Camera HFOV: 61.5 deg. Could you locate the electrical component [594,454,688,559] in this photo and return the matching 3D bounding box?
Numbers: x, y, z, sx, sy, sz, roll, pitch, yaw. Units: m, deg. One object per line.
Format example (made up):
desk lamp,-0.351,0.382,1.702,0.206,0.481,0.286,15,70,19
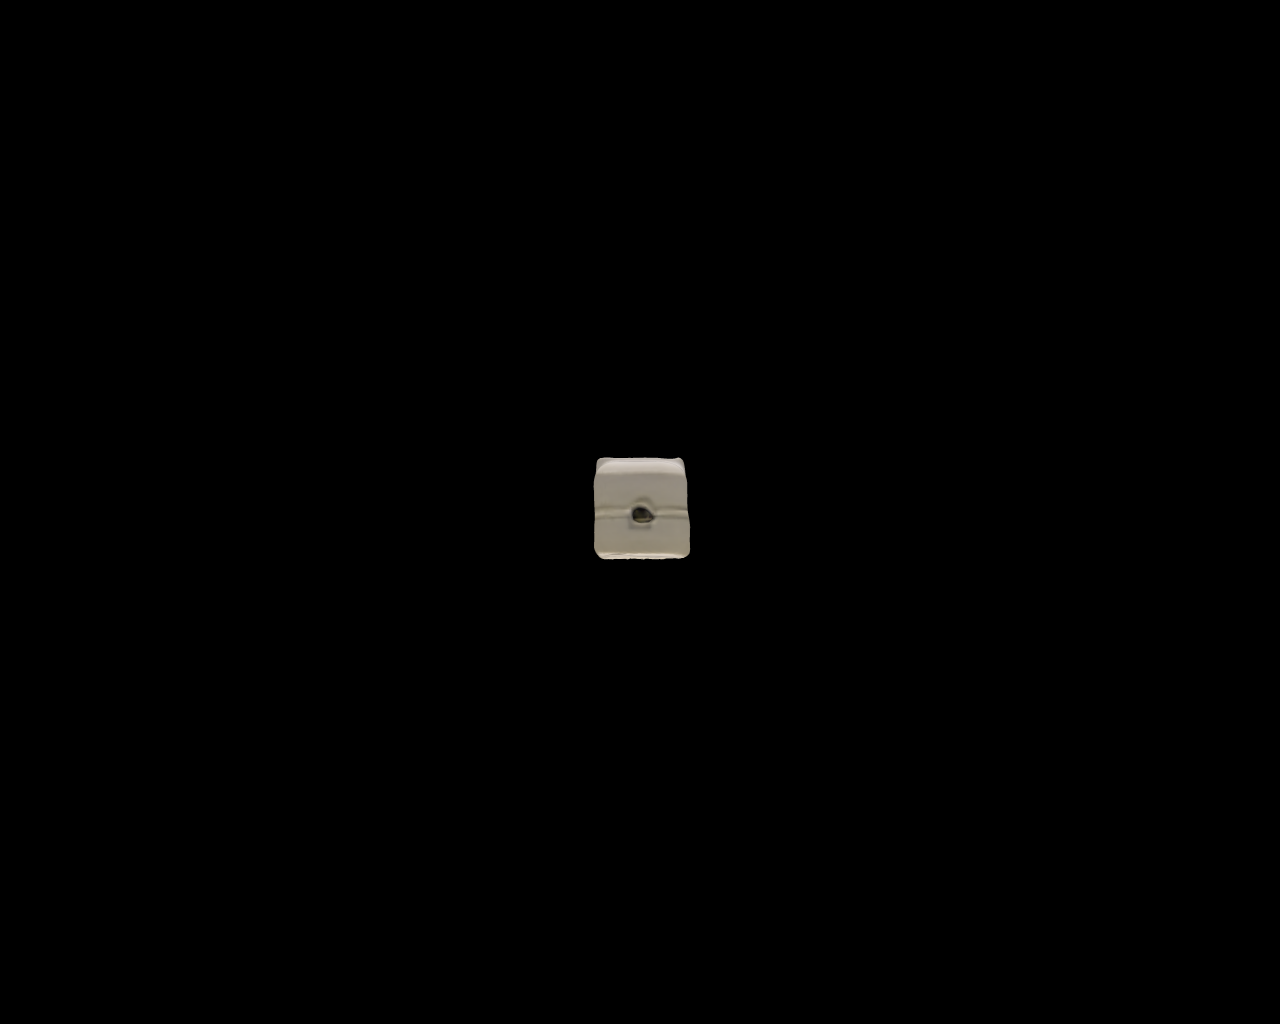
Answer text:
electrical component,0.001,-0.003,0.650,0.054,0.059,0.095,0,-4,0
